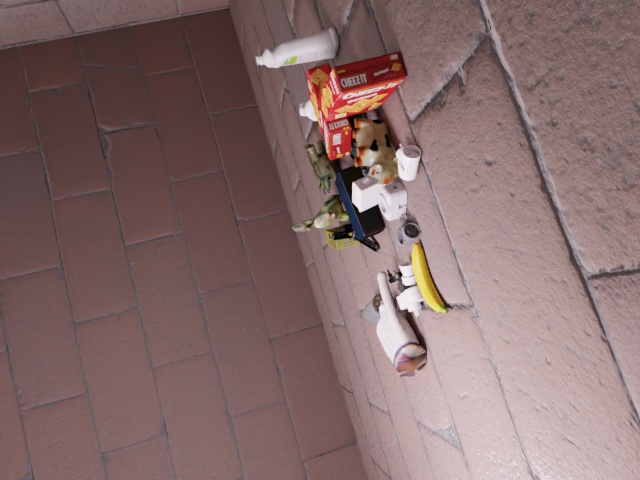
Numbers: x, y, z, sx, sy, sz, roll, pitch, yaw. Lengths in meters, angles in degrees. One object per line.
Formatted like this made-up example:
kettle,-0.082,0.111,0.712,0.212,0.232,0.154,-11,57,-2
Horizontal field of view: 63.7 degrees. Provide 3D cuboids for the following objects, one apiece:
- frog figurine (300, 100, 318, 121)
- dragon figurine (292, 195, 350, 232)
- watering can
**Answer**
frog figurine,0.020,-0.393,1.614,0.140,0.160,0.120,-118,15,-51
dragon figurine,0.006,-0.097,1.922,0.411,0.244,0.121,-167,57,-76
watering can,0.232,0.273,1.567,0.229,0.104,0.339,-118,10,-47
